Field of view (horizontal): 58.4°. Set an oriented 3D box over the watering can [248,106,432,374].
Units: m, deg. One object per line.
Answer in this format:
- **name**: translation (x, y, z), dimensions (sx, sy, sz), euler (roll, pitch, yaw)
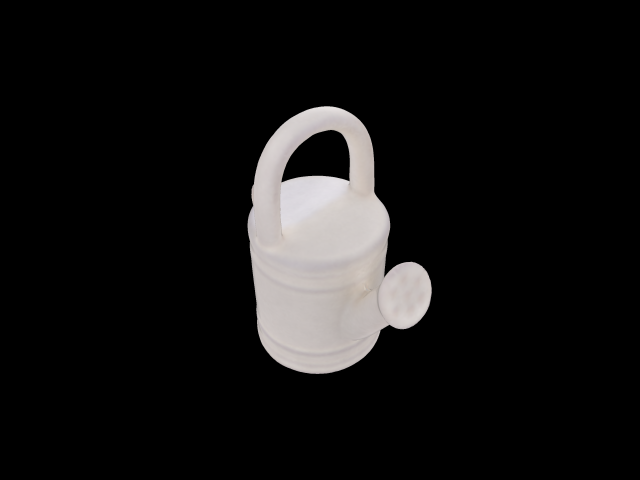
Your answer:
- **watering can**: translation (0.005, 0.000, 0.401), dimensions (0.172, 0.194, 0.101), euler (22, 47, 23)
